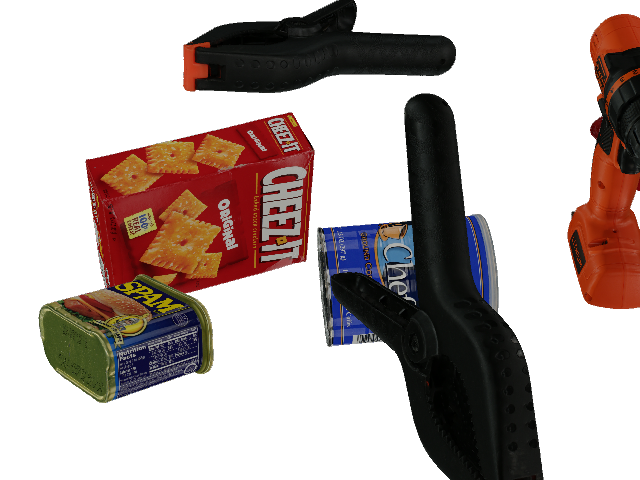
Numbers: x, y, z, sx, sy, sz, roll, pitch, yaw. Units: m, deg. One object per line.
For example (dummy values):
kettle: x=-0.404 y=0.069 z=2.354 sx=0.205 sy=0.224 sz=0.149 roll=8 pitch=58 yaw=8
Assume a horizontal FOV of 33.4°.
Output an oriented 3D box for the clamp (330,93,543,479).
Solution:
clamp: x=0.064 y=0.040 z=0.543 sx=0.036 sy=0.165 sz=0.210 roll=-5 pitch=46 yaw=-22

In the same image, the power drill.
power drill: x=0.221 y=-0.045 z=0.760 sx=0.057 sy=0.188 sz=0.184 roll=2 pitch=36 yaw=4

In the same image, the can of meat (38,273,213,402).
can of meat: x=-0.140 y=0.069 z=0.759 sx=0.083 sy=0.057 sz=0.102 roll=-16 pitch=24 yaw=-39

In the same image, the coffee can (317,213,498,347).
coffee can: x=0.071 y=0.034 z=0.909 sx=0.140 sy=0.103 sz=0.103 roll=-5 pitch=0 yaw=-2

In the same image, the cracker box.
cracker box: x=-0.117 y=-0.026 z=1.073 sx=0.213 sy=0.072 sz=0.164 roll=-14 pitch=-40 yaw=-17

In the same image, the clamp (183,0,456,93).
clamp: x=-0.014 y=-0.125 z=0.681 sx=0.171 sy=0.039 sz=0.120 roll=-8 pitch=23 yaw=-25

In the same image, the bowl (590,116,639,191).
bowl: x=0.329 y=-0.079 z=0.974 sx=0.162 sy=0.055 sz=0.162 roll=-5 pitch=22 yaw=2
